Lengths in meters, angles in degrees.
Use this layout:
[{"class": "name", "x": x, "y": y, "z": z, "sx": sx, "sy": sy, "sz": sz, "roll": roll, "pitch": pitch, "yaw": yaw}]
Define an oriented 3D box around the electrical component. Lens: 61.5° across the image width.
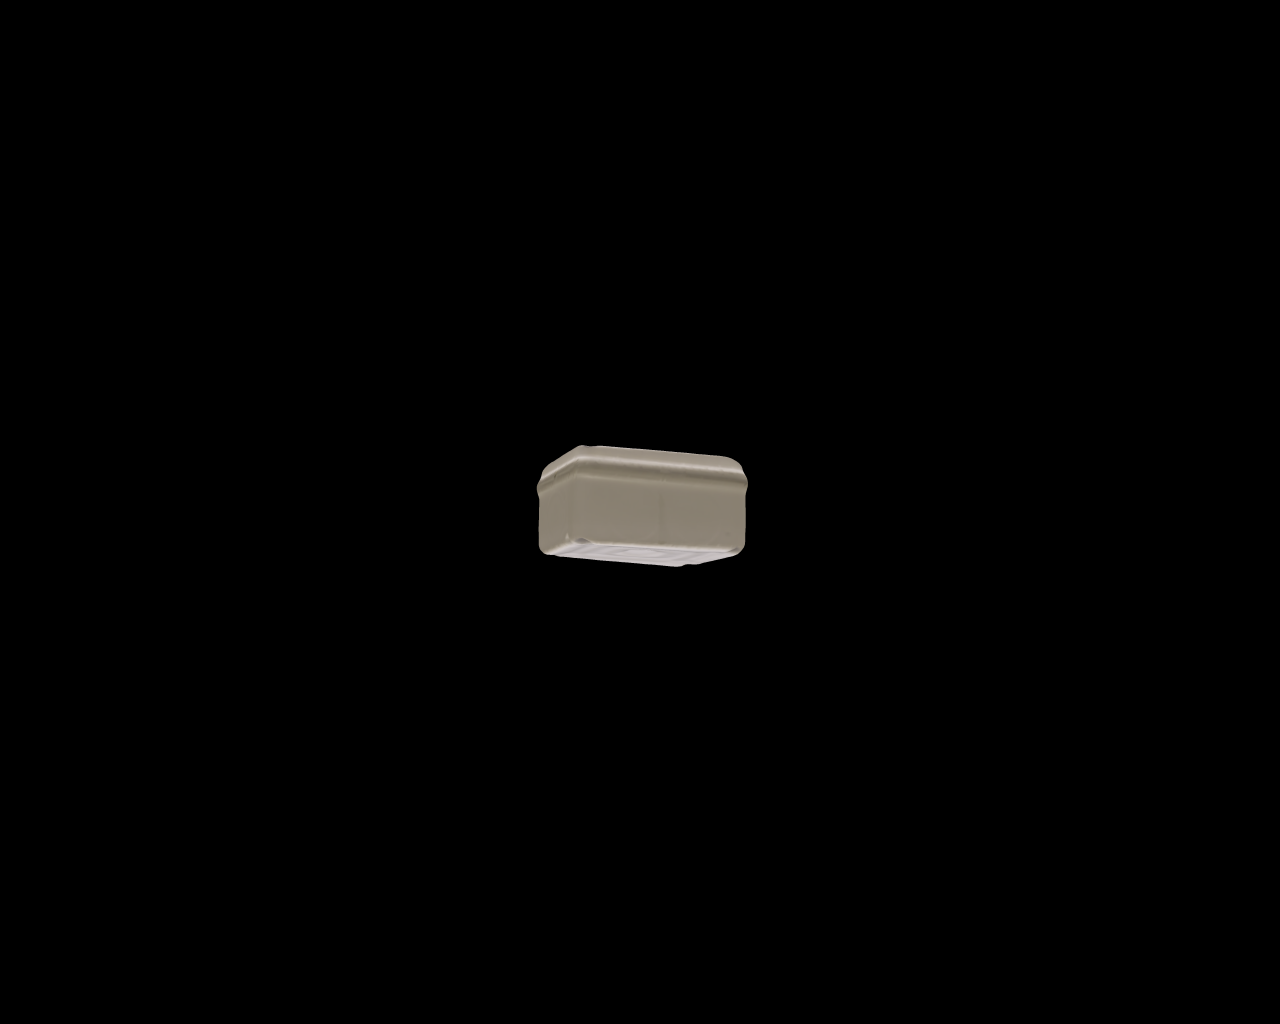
[{"class": "electrical component", "x": 0.001, "y": -0.003, "z": 0.650, "sx": 0.113, "sy": 0.057, "sz": 0.078, "roll": 5, "pitch": -11, "yaw": -24}]
